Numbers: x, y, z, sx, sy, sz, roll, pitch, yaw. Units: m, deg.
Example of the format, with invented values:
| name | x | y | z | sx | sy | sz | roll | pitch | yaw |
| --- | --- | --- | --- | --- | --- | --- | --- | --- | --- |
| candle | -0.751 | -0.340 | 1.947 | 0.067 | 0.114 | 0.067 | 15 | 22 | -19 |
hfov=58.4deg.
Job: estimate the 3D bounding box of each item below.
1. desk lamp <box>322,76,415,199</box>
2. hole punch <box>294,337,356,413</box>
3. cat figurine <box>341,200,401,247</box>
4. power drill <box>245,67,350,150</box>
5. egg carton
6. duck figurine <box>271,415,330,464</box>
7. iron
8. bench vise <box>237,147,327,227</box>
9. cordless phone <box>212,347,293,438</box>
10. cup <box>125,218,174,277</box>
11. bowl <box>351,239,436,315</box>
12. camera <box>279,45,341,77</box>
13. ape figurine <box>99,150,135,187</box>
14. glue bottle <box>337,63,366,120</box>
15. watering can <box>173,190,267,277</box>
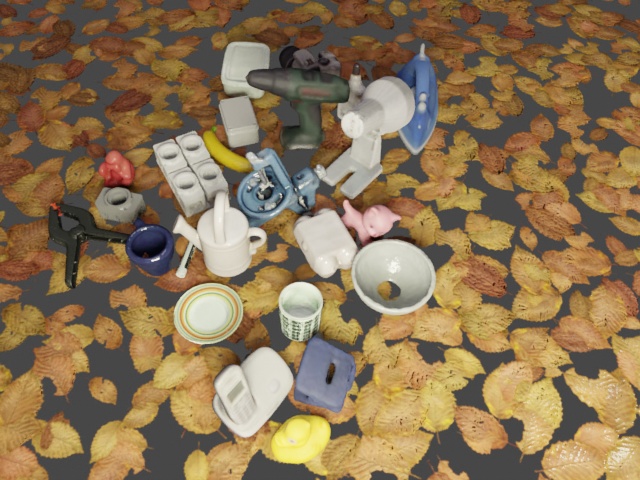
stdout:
| name | x | y | z | sx | sy | sz | roll | pitch | yaw |
| --- | --- | --- | --- | --- | --- | --- | --- | --- | --- |
| desk lamp | 0.106 | -0.232 | 1.267 | 0.117 | 0.213 | 0.203 | 34 | 61 | 19 |
| hole punch | 0.011 | 0.238 | 1.018 | 0.101 | 0.091 | 0.109 | 14 | 56 | 7 |
| cat figurine | 0.100 | -0.044 | 1.198 | 0.127 | 0.118 | 0.067 | 28 | 59 | 16 |
| power drill | -0.049 | -0.305 | 1.312 | 0.229 | 0.208 | 0.075 | -5 | 56 | -6 |
| egg carton | 0.011 | 0.004 | 1.190 | 0.107 | 0.069 | 0.150 | -22 | 60 | -16 |
| duck figurine | -0.032 | 0.325 | 0.960 | 0.105 | 0.086 | 0.077 | -18 | 58 | -14 |
| iron | 0.242 | -0.350 | 1.397 | 0.118 | 0.141 | 0.258 | 4 | 56 | 0 |
| bench vise | -0.089 | -0.131 | 1.185 | 0.121 | 0.220 | 0.208 | 38 | 62 | 21 |
| cordless phone | -0.116 | 0.235 | 0.957 | 0.094 | 0.185 | 0.148 | 31 | 60 | 17 |
| cup | -0.338 | 0.021 | 1.146 | 0.092 | 0.095 | 0.117 | -25 | 61 | -18 |
| bowl | 0.142 | 0.085 | 1.138 | 0.167 | 0.075 | 0.167 | 1 | 56 | -2 |
| camera | -0.035 | -0.453 | 1.478 | 0.143 | 0.101 | 0.136 | -25 | 61 | -18 |
| ape figurine | -0.449 | -0.162 | 1.266 | 0.077 | 0.092 | 0.076 | 34 | 61 | 19 |
| glue bottle | 0.082 | -0.350 | 1.370 | 0.078 | 0.173 | 0.037 | 35 | 62 | 20 |
| watering can | -0.196 | -0.016 | 1.118 | 0.173 | 0.194 | 0.100 | -15 | 58 | -12 |
